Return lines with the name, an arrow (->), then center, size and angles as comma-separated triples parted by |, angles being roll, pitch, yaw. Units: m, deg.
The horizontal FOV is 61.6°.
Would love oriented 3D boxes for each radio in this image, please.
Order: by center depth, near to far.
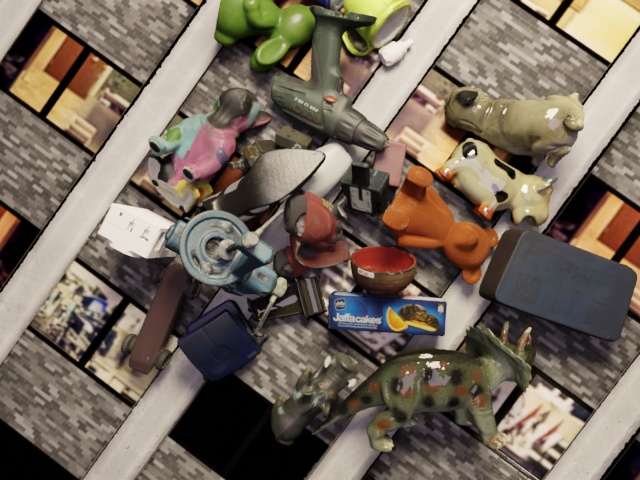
radio -> 0.398, 0.072, 0.896 | 0.230, 0.073, 0.131 | 19, 91, -8

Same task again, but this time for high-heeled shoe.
high-heeled shoe -> -0.100, -0.077, 0.910 | 0.249, 0.145, 0.086 | -20, 80, 2

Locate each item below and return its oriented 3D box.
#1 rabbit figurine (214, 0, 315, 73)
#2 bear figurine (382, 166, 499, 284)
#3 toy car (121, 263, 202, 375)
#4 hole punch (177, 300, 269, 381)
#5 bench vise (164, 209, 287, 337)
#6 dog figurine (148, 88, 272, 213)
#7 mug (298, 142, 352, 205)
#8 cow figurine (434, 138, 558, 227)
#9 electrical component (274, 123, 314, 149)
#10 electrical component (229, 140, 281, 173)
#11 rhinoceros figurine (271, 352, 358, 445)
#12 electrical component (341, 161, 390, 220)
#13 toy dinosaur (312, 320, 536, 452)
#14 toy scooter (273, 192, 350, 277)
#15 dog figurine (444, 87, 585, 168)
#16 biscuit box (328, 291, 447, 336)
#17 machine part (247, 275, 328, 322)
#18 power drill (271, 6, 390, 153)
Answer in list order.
rabbit figurine -> -0.088, -0.375, 0.926 | 0.170, 0.121, 0.159 | 13, 94, -11
bear figurine -> 0.206, -0.018, 0.899 | 0.196, 0.132, 0.120 | 32, 82, 9
toy car -> -0.283, 0.139, 0.964 | 0.089, 0.053, 0.202 | 20, 87, 8
hole punch -> -0.174, 0.180, 0.942 | 0.142, 0.092, 0.115 | -33, 92, -1
bench vise -> -0.127, 0.032, 0.840 | 0.223, 0.241, 0.129 | 41, 64, -15
dog figurine -> -0.186, -0.171, 0.941 | 0.108, 0.191, 0.219 | 39, 58, 6
mug -> 0.010, -0.112, 0.935 | 0.107, 0.081, 0.109 | -42, 93, -2
cow figurine -> 0.308, -0.095, 0.916 | 0.195, 0.085, 0.127 | 43, 98, 3
electrical component -> -0.047, -0.174, 0.936 | 0.063, 0.094, 0.021 | 22, 128, 3
electrical component -> -0.102, -0.142, 0.935 | 0.078, 0.102, 0.045 | -40, 80, 25
rhinoceros figurine -> -0.014, 0.265, 0.919 | 0.073, 0.112, 0.190 | 44, 100, 5
electrical component -> 0.074, -0.093, 0.890 | 0.075, 0.119, 0.048 | 13, 51, 24
toy dinosaur -> 0.180, 0.236, 0.885 | 0.405, 0.131, 0.192 | -6, 99, 0
toy scooter -> -0.002, -0.003, 0.918 | 0.135, 0.075, 0.183 | 4, 133, -14
dog figurine -> 0.308, -0.201, 0.875 | 0.191, 0.172, 0.121 | 17, 80, -4
biscuit box -> 0.115, 0.127, 0.936 | 0.203, 0.059, 0.062 | 3, 90, 4
machine part -> -0.060, 0.113, 0.959 | 0.139, 0.039, 0.084 | -12, 94, 2
power drill -> 0.034, -0.273, 0.897 | 0.232, 0.086, 0.207 | 22, 120, 22
